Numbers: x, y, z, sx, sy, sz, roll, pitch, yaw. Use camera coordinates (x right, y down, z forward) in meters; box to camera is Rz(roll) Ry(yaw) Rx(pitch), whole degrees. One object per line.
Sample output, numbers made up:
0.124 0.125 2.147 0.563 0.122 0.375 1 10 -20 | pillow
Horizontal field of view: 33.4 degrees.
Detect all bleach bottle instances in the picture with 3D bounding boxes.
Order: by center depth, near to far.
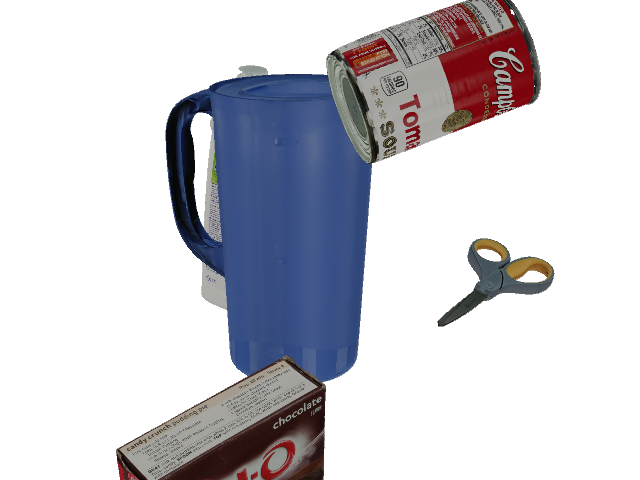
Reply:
-0.068 -0.050 1.085 0.103 0.251 0.068 17 25 26 | bleach bottle

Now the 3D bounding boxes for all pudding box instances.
-0.049 0.124 0.566 0.113 0.090 0.039 -28 46 -33 | pudding box

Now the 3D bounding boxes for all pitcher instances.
-0.032 -0.012 0.868 0.144 0.243 0.149 -10 20 -31 | pitcher

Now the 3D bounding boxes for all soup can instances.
0.062 -0.092 0.599 0.102 0.068 0.068 -21 3 -7 | soup can

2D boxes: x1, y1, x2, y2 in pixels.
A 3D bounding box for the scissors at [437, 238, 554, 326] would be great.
0.148 0.036 1.025 0.201 0.016 0.096 -11 38 -42 | scissors
